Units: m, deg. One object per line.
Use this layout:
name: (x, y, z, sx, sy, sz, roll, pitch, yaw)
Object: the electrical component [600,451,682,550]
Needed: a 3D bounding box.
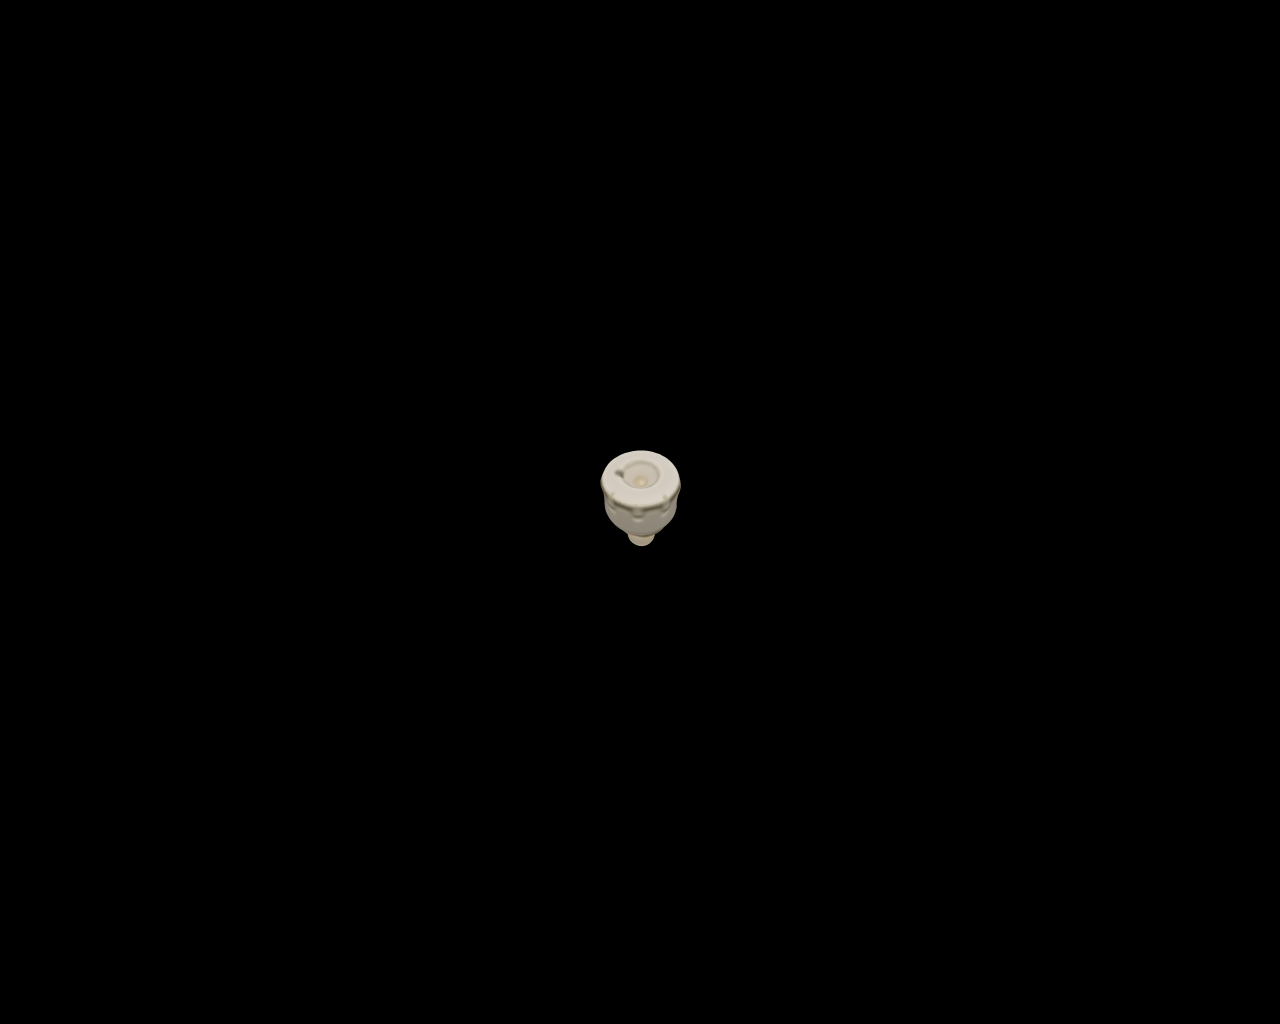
electrical component: (0.001, -0.003, 0.650, 0.048, 0.048, 0.062, 0, -41, 0)
